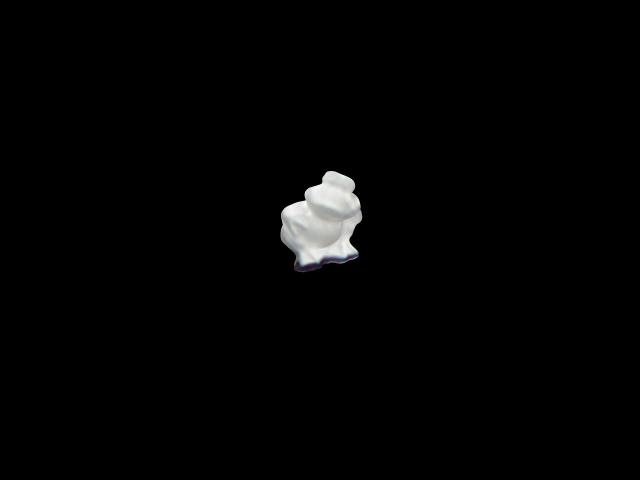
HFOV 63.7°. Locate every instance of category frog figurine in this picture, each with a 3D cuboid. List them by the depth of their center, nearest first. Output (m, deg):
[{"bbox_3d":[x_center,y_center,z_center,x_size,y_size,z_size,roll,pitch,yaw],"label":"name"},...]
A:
[{"bbox_3d":[0.003,-0.043,0.850,0.137,0.156,0.125,-2,25,-3],"label":"frog figurine"}]
